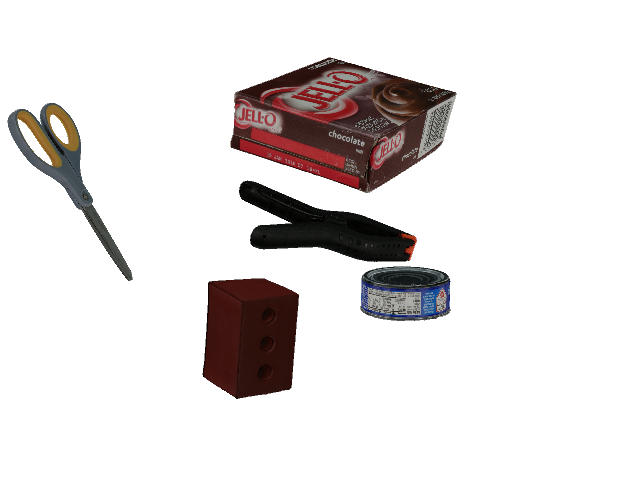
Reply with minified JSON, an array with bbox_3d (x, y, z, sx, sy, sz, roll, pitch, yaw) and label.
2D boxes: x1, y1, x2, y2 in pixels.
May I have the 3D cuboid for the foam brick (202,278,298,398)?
[{"bbox_3d":[-0.053,0.072,0.812,0.052,0.078,0.051,-5,15,-35],"label":"foam brick"}]

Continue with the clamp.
[{"bbox_3d":[0.008,-0.009,1.197,0.210,0.036,0.164,15,20,-7],"label":"clamp"}]

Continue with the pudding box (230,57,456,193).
[{"bbox_3d":[0.015,-0.070,0.618,0.090,0.039,0.113,21,26,23],"label":"pudding box"}]

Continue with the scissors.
[{"bbox_3d":[-0.241,-0.059,1.089,0.016,0.201,0.096,-24,27,27],"label":"scissors"}]

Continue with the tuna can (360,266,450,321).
[{"bbox_3d":[0.081,0.049,1.015,0.086,0.034,0.086,0,11,0],"label":"tuna can"}]
